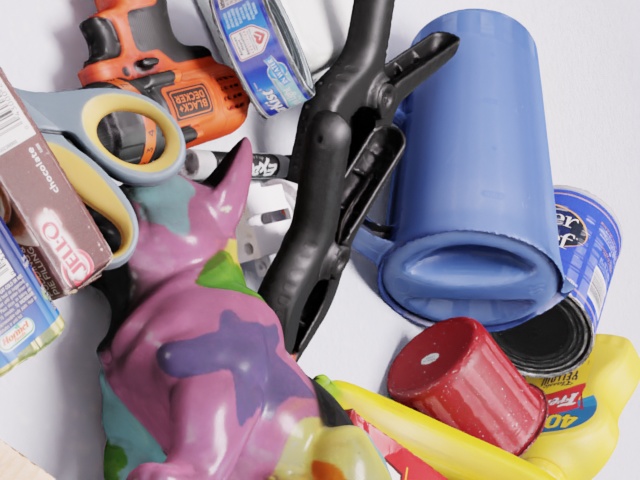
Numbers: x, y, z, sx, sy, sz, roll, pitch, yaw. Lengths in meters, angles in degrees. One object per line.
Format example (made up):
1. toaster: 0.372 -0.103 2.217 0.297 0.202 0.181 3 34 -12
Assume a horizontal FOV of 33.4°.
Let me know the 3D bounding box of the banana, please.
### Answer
1. banana: 0.074 0.137 0.695 0.197 0.070 0.037 25 87 -9

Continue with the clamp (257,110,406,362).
1. clamp: -0.004 0.001 0.625 0.120 0.039 0.171 21 92 -65

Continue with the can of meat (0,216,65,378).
1. can of meat: -0.163 0.018 0.433 0.057 0.102 0.084 -46 115 -48

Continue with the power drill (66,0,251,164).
1. power drill: -0.128 -0.127 0.584 0.184 0.057 0.187 -27 99 -56

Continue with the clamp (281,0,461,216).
1. clamp: 0.036 -0.101 0.734 0.164 0.036 0.210 36 74 -60

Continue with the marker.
1. marker: -0.044 -0.048 0.691 0.120 0.020 0.020 -4 79 -54

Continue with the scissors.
1. scissors: -0.143 -0.077 0.505 0.096 0.016 0.202 -38 93 -22

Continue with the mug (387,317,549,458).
1. mug: 0.101 0.104 0.770 0.081 0.093 0.117 51 14 -20

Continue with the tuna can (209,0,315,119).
1. tuna can: -0.034 -0.119 0.643 0.086 0.034 0.086 -23 90 -81

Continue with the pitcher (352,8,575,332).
1. pitcher: 0.107 -0.064 0.821 0.149 0.145 0.242 51 35 -45

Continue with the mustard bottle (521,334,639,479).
1. mustard bottle: 0.194 0.151 0.857 0.058 0.096 0.191 61 37 -16

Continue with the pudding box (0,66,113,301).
1. pudding box: -0.155 -0.020 0.469 0.039 0.090 0.113 -43 110 -50

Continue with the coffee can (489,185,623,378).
1. coffee can: 0.193 0.033 0.901 0.102 0.103 0.140 57 38 -20

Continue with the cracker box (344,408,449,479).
1. cracker box: 0.048 0.224 0.650 0.213 0.072 0.164 41 46 -35

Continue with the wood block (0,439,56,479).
1. wood block: -0.154 0.156 0.330 0.090 0.090 0.206 47 67 -31
